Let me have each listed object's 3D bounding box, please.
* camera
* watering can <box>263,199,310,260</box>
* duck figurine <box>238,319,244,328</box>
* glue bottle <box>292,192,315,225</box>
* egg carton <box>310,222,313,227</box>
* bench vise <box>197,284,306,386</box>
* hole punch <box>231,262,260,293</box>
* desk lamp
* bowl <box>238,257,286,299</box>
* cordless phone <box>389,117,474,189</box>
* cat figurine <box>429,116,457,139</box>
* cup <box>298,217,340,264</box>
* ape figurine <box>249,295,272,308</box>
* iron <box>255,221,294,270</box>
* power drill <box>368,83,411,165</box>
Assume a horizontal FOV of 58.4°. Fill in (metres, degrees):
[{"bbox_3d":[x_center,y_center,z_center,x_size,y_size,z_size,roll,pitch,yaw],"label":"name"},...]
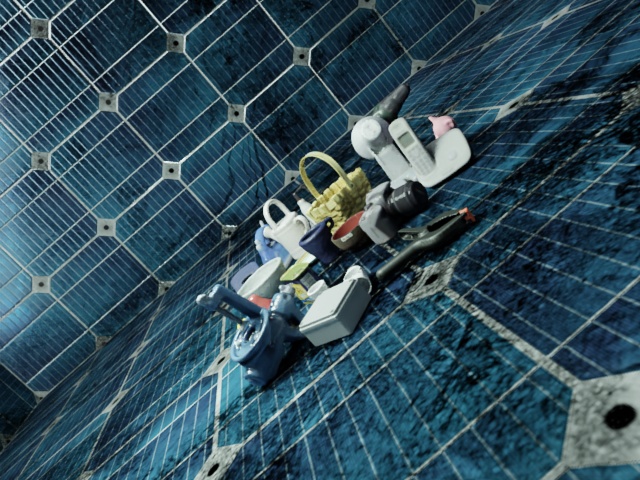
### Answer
[{"bbox_3d":[0.170,-0.082,1.321,0.136,0.101,0.143,-28,18,44],"label":"camera"},{"bbox_3d":[-0.107,-0.038,1.764,0.172,0.194,0.101,-35,15,24],"label":"watering can"},{"bbox_3d":[-0.153,0.215,1.306,0.078,0.086,0.104,-48,14,-25],"label":"duck figurine"},{"bbox_3d":[-0.022,-0.073,1.682,0.037,0.173,0.078,-43,13,-8],"label":"glue bottle"},{"bbox_3d":[0.038,-0.082,1.770,0.150,0.069,0.107,-34,15,29],"label":"egg carton"},{"bbox_3d":[-0.139,0.156,1.161,0.121,0.220,0.207,-32,16,33],"label":"bench vise"},{"bbox_3d":[-0.207,0.128,1.737,0.109,0.091,0.101,-42,13,-5],"label":"hole punch"},{"bbox_3d":[0.180,-0.246,1.577,0.118,0.214,0.203,-40,13,5],"label":"desk lamp"},{"bbox_3d":[-0.150,0.130,1.605,0.167,0.075,0.167,-39,13,11],"label":"bowl"},{"bbox_3d":[0.260,-0.229,1.353,0.147,0.185,0.094,-35,15,25],"label":"cordless phone"},{"bbox_3d":[0.327,-0.284,1.495,0.067,0.118,0.127,-39,13,9],"label":"cat figurine"},{"bbox_3d":[0.014,0.005,1.496,0.118,0.095,0.091,-47,14,-24],"label":"cup"},{"bbox_3d":[-0.138,0.169,1.402,0.078,0.092,0.076,-45,14,-15],"label":"ape figurine"},{"bbox_3d":[-0.160,0.024,1.830,0.118,0.141,0.258,-38,13,13],"label":"iron"},{"bbox_3d":[0.224,-0.316,1.692,0.229,0.208,0.075,-36,14,22],"label":"power drill"}]
